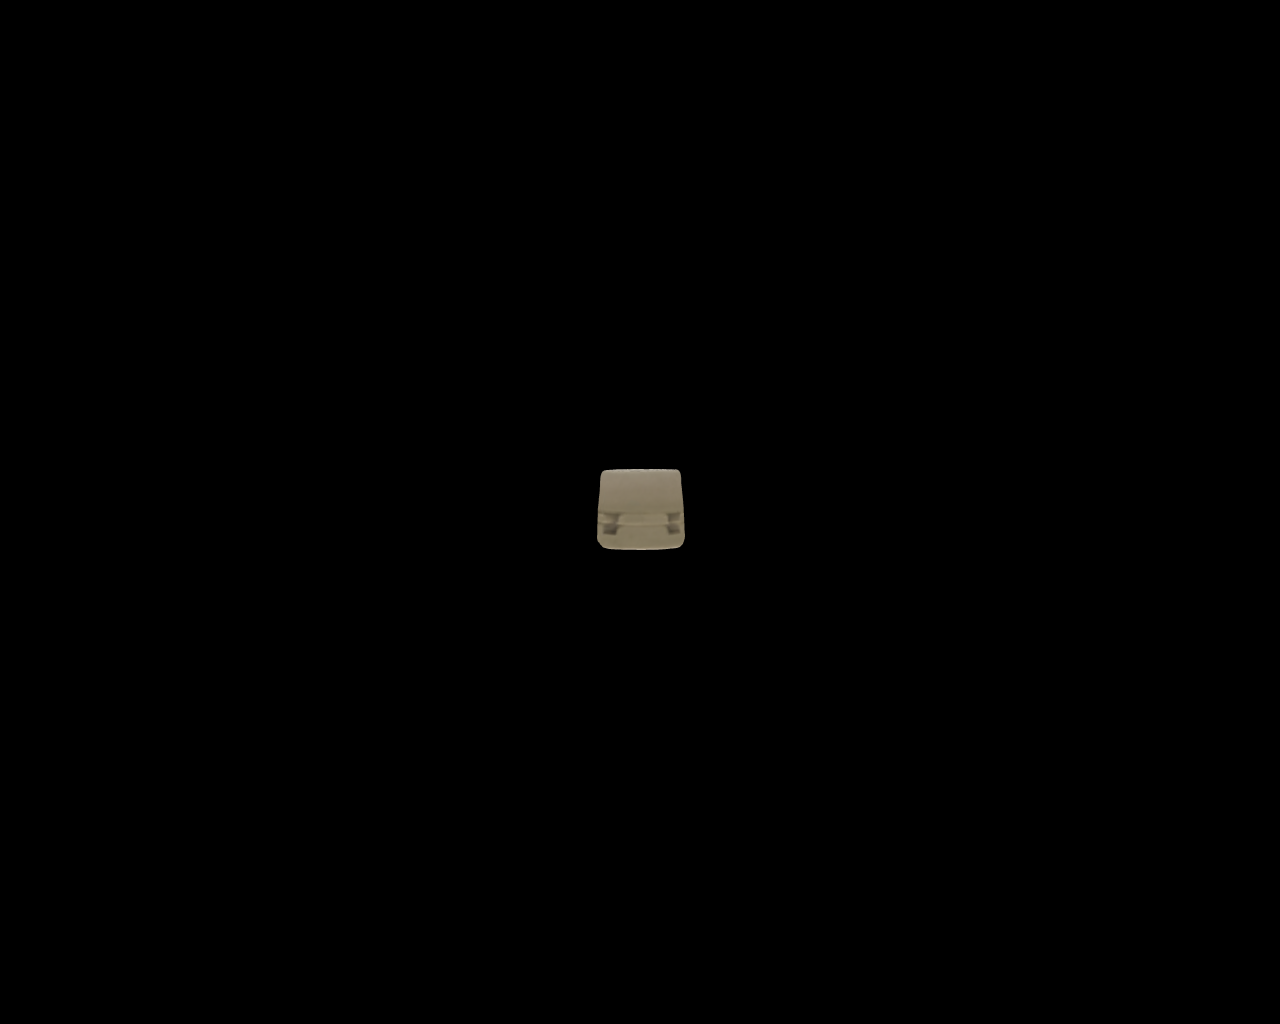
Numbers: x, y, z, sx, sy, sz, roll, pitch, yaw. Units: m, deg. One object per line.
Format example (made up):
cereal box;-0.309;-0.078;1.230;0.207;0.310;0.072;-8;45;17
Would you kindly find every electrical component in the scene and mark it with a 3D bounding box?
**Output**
electrical component;0.001;-0.003;0.650;0.055;0.047;0.055;0;4;0
